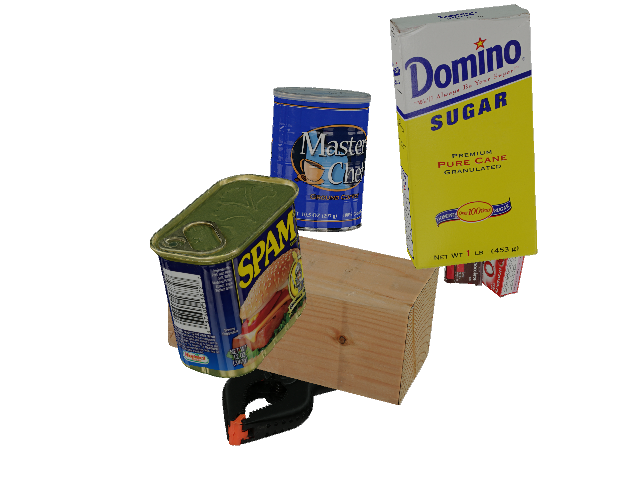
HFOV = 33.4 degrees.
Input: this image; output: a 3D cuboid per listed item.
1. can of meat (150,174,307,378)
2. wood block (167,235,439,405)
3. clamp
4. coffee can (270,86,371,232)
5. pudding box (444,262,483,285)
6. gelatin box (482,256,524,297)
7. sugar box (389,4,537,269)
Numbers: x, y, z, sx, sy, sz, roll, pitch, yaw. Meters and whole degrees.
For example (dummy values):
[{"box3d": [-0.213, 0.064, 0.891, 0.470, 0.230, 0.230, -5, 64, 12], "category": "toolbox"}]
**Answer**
[{"box3d": [-0.050, 0.020, 0.638, 0.058, 0.084, 0.102, 8, 32, 25], "category": "can of meat"}, {"box3d": [-0.016, 0.056, 0.891, 0.206, 0.091, 0.090, 13, 28, 17], "category": "wood block"}, {"box3d": [-0.031, 0.152, 1.117, 0.165, 0.036, 0.209, 12, 26, 14], "category": "clamp"}, {"box3d": [-0.002, -0.088, 1.130, 0.103, 0.140, 0.103, 3, 12, -1], "category": "coffee can"}, {"box3d": [0.135, -0.026, 0.980, 0.039, 0.090, 0.113, 3, 32, 7], "category": "pudding box"}, {"box3d": [0.200, 0.009, 1.225, 0.030, 0.089, 0.073, -11, 32, -28], "category": "gelatin box"}, {"box3d": [0.103, -0.072, 0.757, 0.093, 0.176, 0.048, -8, 22, -3], "category": "sugar box"}]
